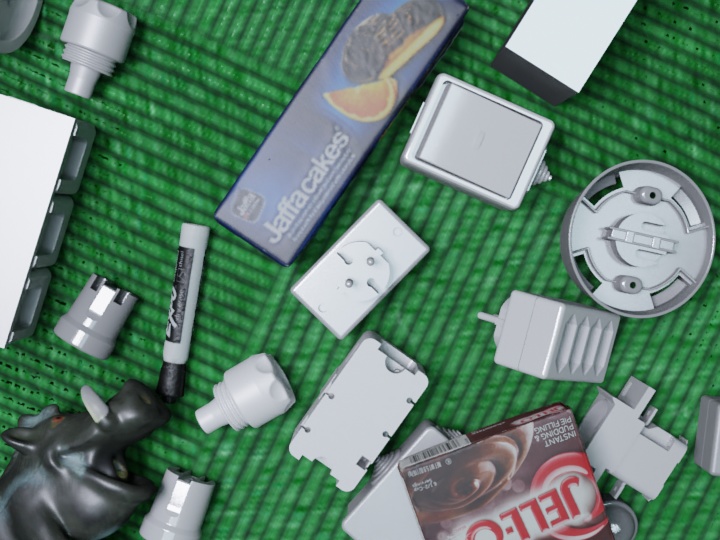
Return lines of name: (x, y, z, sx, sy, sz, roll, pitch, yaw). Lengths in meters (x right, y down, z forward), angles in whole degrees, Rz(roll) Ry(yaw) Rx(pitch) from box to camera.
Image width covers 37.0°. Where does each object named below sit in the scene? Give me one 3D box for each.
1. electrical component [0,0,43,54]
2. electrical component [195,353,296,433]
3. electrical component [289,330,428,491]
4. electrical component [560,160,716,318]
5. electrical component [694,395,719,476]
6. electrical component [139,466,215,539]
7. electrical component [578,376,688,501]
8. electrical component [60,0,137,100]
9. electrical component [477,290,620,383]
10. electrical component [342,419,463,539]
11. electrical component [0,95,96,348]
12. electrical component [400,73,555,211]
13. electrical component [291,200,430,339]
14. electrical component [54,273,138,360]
electrical component: (-0.244, -0.192, 0.665, 0.060, 0.108, 0.108, 9, 93, 6)
electrical component: (-0.078, 0.085, 0.708, 0.062, 0.043, 0.043, -30, 92, 3)
electrical component: (-0.001, 0.089, 0.701, 0.050, 0.055, 0.089, 35, 93, -1)
electrical component: (0.176, -0.019, 0.689, 0.099, 0.064, 0.099, 0, 90, -1)
electrical component: (0.260, 0.112, 0.690, 0.066, 0.076, 0.047, 6, 93, 0)
electrical component: (-0.120, 0.158, 0.714, 0.040, 0.040, 0.046, 20, 87, -1)
electrical component: (0.176, 0.115, 0.709, 0.064, 0.042, 0.081, 31, 93, -4)
electrical component: (-0.173, -0.142, 0.696, 0.043, 0.043, 0.062, 20, 94, -1)
electrical component: (0.112, 0.039, 0.694, 0.076, 0.083, 0.047, 17, 94, 38)
electrical component: (0.048, 0.158, 0.707, 0.100, 0.048, 0.099, 41, 92, -2)
electrical component: (-0.239, -0.037, 0.693, 0.089, 0.061, 0.150, 18, 93, -1)
electrical component: (0.080, -0.078, 0.689, 0.096, 0.061, 0.061, 24, 93, -1)
electrical component: (0.000, 0.000, 0.686, 0.047, 0.075, 0.083, 44, 92, -2)
electrical component: (-0.173, 0.030, 0.708, 0.040, 0.040, 0.046, 30, 87, -1)
